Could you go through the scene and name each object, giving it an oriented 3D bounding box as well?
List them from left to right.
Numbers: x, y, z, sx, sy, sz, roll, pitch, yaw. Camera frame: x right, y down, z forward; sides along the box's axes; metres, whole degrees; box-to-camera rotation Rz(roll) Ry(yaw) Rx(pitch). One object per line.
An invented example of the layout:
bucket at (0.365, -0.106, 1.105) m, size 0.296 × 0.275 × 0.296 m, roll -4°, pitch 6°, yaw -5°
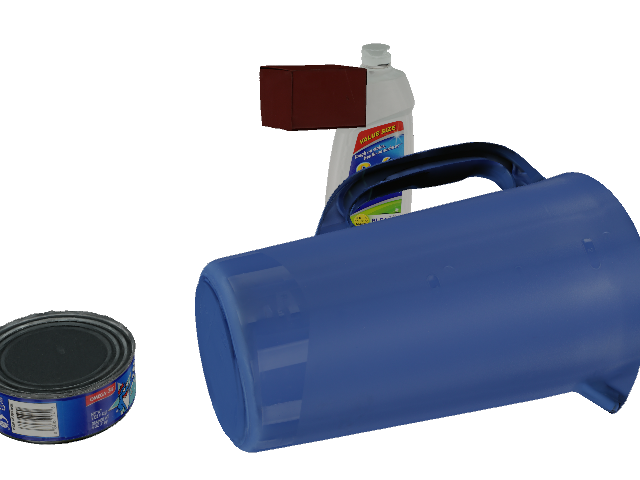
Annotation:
tuna can at (-0.144, 0.074, 0.586) m, size 0.086 × 0.034 × 0.086 m, roll 2°, pitch 27°, yaw -1°
foam brick at (-0.006, -0.121, 0.904) m, size 0.078 × 0.051 × 0.053 m, roll -7°, pitch 15°, yaw -32°
bleach bottle at (0.049, -0.086, 1.154) m, size 0.102 × 0.251 × 0.068 m, roll -3°, pitch 25°, yaw -7°
pitcher at (0.053, 0.034, 0.622) m, size 0.242 × 0.145 × 0.149 m, roll -10°, pitch 19°, yaw -18°
